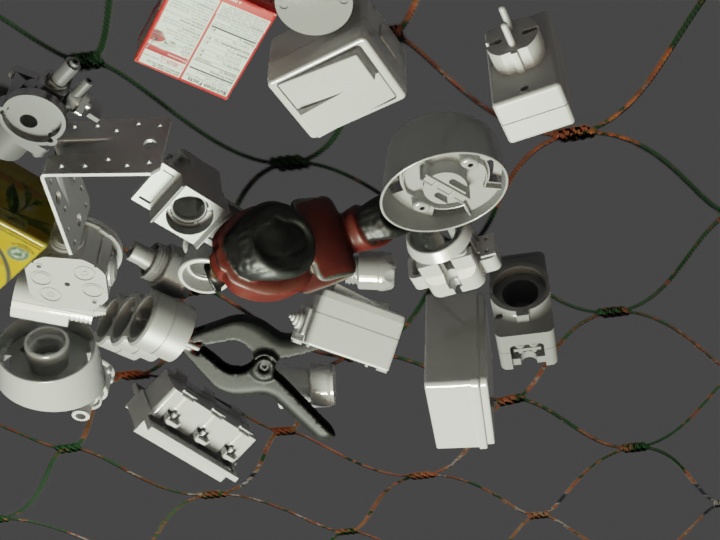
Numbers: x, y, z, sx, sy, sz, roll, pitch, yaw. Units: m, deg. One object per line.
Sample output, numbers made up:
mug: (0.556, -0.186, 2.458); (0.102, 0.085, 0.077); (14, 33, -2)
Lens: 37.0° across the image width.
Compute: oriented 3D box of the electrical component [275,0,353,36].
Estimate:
electrical component: (-0.013, -0.203, 0.680); (0.052, 0.073, 0.138); (17, 136, -17)

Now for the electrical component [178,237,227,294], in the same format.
electrical component: (-0.129, -0.015, 0.911); (0.045, 0.055, 0.045); (1, 139, 0)

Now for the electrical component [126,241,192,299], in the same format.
electrical component: (-0.172, -0.004, 0.933); (0.062, 0.043, 0.043); (29, 132, -27)

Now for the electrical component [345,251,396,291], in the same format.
electrical component: (0.000, 0.000, 0.941); (0.061, 0.035, 0.035); (2, 139, 3)

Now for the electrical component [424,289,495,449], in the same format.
electrical component: (0.092, 0.092, 0.989); (0.056, 0.108, 0.108); (-4, 139, 9)

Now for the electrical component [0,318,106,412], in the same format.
electrical component: (-0.289, 0.087, 1.001); (0.099, 0.099, 0.064); (5, 133, -5)

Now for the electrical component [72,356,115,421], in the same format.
electrical component: (-0.270, 0.118, 1.060); (0.048, 0.062, 0.048); (1, 138, 0)

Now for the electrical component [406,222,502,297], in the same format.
electrical component: (0.073, -0.018, 0.902); (0.078, 0.058, 0.057); (-15, 139, 17)

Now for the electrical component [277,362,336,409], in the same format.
electrical component: (-0.053, 0.114, 1.064); (0.055, 0.045, 0.045); (-2, 139, 3)

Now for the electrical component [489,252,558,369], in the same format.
electrical component: (0.141, 0.032, 0.932); (0.050, 0.089, 0.055); (-7, 138, 9)

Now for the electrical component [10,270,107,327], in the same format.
electrical component: (-0.270, 0.029, 0.972); (0.081, 0.043, 0.043); (12, 138, -12)

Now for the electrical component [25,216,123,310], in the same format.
electrical component: (-0.247, -0.006, 0.925); (0.080, 0.051, 0.080); (1, 139, 0)

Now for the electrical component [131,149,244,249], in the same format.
electrical component: (-0.136, -0.059, 0.853); (0.081, 0.063, 0.042); (32, 115, -31)

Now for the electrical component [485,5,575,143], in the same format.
electrical component: (0.109, -0.146, 0.735); (0.047, 0.083, 0.075); (-16, 136, 19)

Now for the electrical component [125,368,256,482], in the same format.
electrical component: (-0.169, 0.156, 1.095); (0.063, 0.078, 0.121); (-46, 126, 5)

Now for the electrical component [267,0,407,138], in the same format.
electrical component: (-0.021, -0.139, 0.763); (0.096, 0.061, 0.061); (-21, 134, 23)

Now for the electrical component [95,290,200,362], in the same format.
electrical component: (-0.179, 0.057, 0.962); (0.074, 0.052, 0.138); (27, 163, -28)

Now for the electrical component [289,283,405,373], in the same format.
electrical component: (-0.016, 0.047, 0.965); (0.096, 0.061, 0.062); (20, 175, -16)

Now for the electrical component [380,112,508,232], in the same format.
electrical component: (0.065, -0.073, 0.834); (0.099, 0.064, 0.099); (0, 139, 0)
